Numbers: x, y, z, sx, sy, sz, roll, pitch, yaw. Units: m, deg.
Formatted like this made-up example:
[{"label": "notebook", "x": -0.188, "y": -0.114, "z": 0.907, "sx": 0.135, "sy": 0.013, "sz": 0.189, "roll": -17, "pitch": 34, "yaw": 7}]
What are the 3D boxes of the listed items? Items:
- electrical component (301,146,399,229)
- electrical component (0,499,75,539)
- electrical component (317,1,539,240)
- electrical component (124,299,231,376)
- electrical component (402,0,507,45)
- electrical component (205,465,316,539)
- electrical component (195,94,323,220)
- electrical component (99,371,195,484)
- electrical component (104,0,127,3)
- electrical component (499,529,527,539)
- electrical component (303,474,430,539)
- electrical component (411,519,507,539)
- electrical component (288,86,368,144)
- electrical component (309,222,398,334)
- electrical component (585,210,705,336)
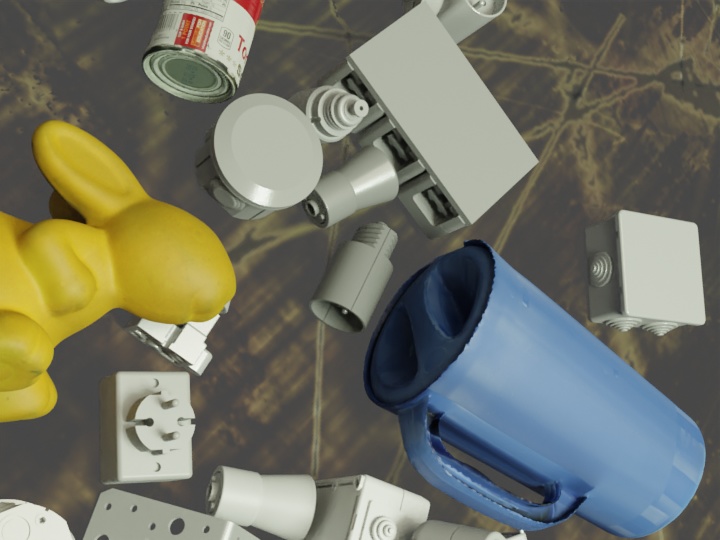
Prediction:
[{"label": "electrical component", "x": -0.010, "y": -0.058, "z": 0.778, "sx": 0.065, "sy": 0.044, "sz": 0.044, "roll": -30, "pitch": 93, "yaw": -27}, {"label": "electrical component", "x": -0.198, "y": 0.169, "z": 0.604, "sx": 0.080, "sy": 0.051, "sz": 0.080, "roll": 8, "pitch": 74, "yaw": -28}, {"label": "electrical component", "x": 0.049, "y": -0.110, "z": 0.812, "sx": 0.089, "sy": 0.062, "sz": 0.150, "roll": -42, "pitch": 100, "yaw": -31}, {"label": "electrical component", "x": -0.115, "y": 0.027, "z": 0.693, "sx": 0.066, "sy": 0.048, "sz": 0.055, "roll": 38, "pitch": 69, "yaw": -16}, {"label": "electrical component", "x": 0.059, "y": -0.207, "z": 0.834, "sx": 0.079, "sy": 0.077, "sz": 0.044, "roll": 17, "pitch": 70, "yaw": -26}, {"label": "electrical component", "x": -0.066, "y": 0.148, "z": 0.693, "sx": 0.065, "sy": 0.044, "sz": 0.044, "roll": 15, "pitch": 70, "yaw": -21}, {"label": "electrical component", "x": -0.071, "y": -0.076, "z": 0.741, "sx": 0.080, "sy": 0.051, "sz": 0.080, "roll": 8, "pitch": 73, "yaw": -28}, {"label": "electrical component", "x": -0.124, "y": 0.094, "z": 0.651, "sx": 0.047, "sy": 0.077, "sz": 0.065, "roll": 3, "pitch": 76, "yaw": -29}, {"label": "electrical component", "x": -0.169, "y": -0.212, "z": 0.723, "sx": 0.048, "sy": 0.048, "sz": 0.062, "roll": -10, "pitch": 89, "yaw": -32}, {"label": "electrical component", "x": 0.068, "y": 0.221, "z": 0.739, "sx": 0.096, "sy": 0.062, "sz": 0.061, "roll": -10, "pitch": 83, "yaw": -31}, {"label": "electrical component", "x": 0.004, "y": 0.172, "z": 0.693, "sx": 0.061, "sy": 0.096, "sz": 0.061, "roll": 26, "pitch": 66, "yaw": -22}, {"label": "electrical component", "x": 0.067, "y": 0.195, "z": 0.659, "sx": 0.095, "sy": 0.059, "sz": 0.053, "roll": 49, "pitch": 54, "yaw": -41}, {"label": "electrical component", "x": -0.022, "y": -0.111, "z": 0.766, "sx": 0.040, "sy": 0.078, "sz": 0.040, "roll": -1, "pitch": 92, "yaw": -35}, {"label": "electrical component", "x": 0.000, "y": 0.000, "z": 0.767, "sx": 0.043, "sy": 0.043, "sz": 0.081, "roll": 35, "pitch": 63, "yaw": -18}, {"label": "electrical component", "x": 0.237, "y": 0.003, "z": 0.899, "sx": 0.100, "sy": 0.048, "sz": 0.099, "roll": 7, "pitch": 74, "yaw": -28}]
